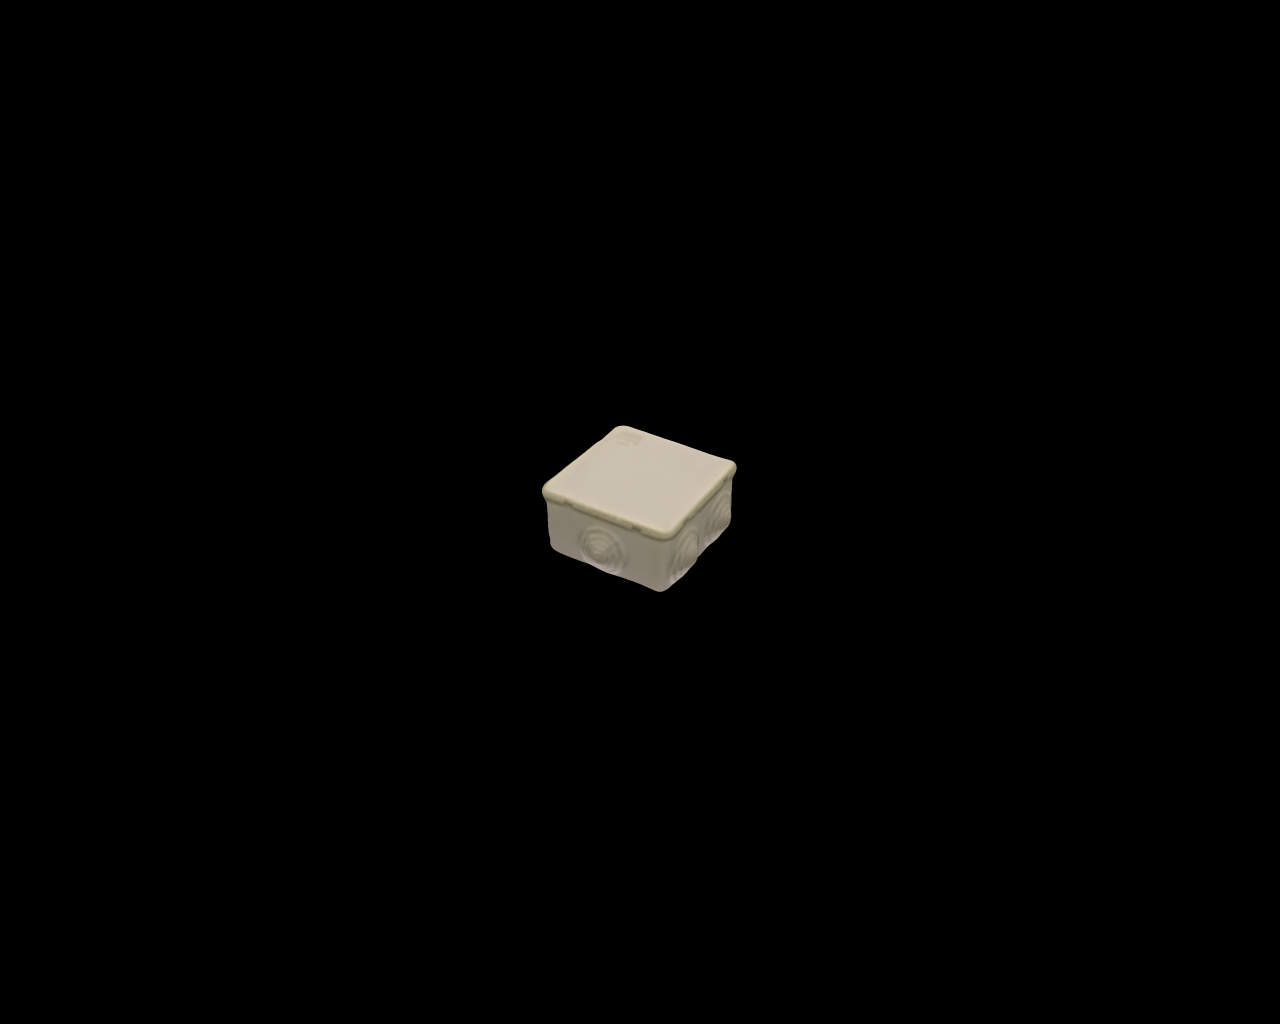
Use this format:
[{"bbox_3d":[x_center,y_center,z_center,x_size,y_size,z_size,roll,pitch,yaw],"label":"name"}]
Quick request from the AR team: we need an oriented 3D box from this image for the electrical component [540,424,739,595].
[{"bbox_3d":[0.001,-0.003,0.650,0.100,0.048,0.100,20,41,25],"label":"electrical component"}]
